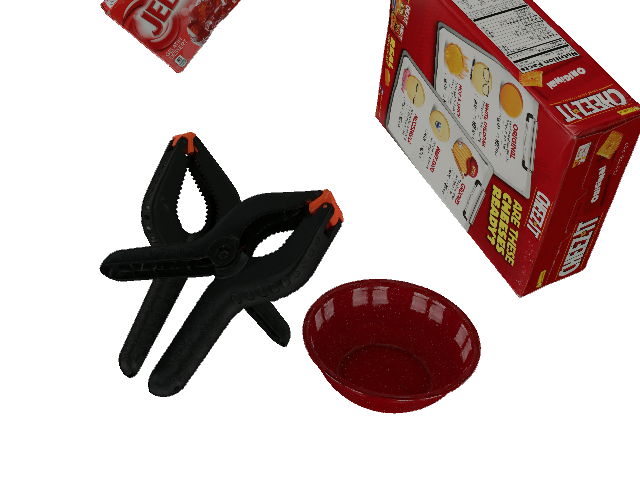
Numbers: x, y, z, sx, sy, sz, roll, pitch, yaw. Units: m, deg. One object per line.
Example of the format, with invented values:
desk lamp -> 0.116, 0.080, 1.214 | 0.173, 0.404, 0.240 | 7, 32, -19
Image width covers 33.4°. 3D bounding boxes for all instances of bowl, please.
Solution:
bowl -> 0.062, 0.105, 0.976 | 0.162, 0.055, 0.162 | 4, 37, -3

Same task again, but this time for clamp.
clamp -> -0.060, 0.028, 0.705 | 0.171, 0.120, 0.039 | -25, -30, 8
clamp -> -0.100, 0.011, 0.943 | 0.164, 0.210, 0.036 | 0, -1, -33

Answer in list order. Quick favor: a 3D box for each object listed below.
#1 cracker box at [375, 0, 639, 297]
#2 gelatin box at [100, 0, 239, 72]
cracker box -> 0.127, -0.093, 0.781 | 0.072, 0.214, 0.164 | -21, -36, -21
gelatin box -> -0.106, -0.182, 0.792 | 0.073, 0.089, 0.030 | 38, 6, -32
